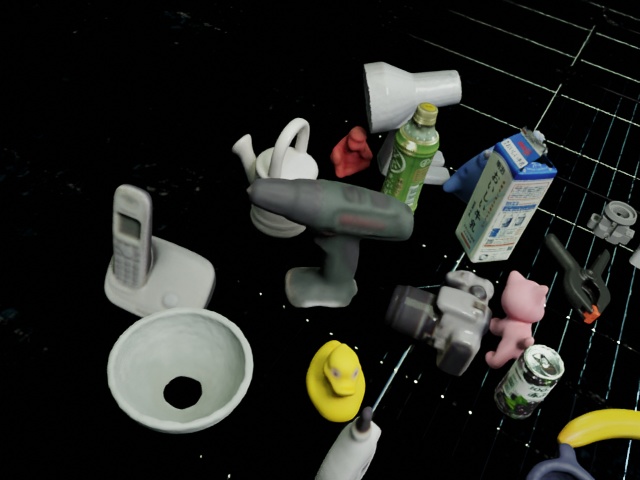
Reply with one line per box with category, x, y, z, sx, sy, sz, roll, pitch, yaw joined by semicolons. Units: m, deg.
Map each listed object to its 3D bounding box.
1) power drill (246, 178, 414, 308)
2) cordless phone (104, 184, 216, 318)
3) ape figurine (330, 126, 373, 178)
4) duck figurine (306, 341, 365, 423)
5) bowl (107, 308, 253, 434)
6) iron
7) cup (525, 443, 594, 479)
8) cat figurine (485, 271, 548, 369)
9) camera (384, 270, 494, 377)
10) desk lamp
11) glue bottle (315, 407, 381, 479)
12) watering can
power drill;0.007;0.003;0.800;0.230;0.208;0.075;0;46;-13
cordless phone;-0.210;0.022;0.750;0.147;0.185;0.094;19;45;6
ape figurine;0.062;-0.170;1.068;0.078;0.092;0.076;14;44;2
duck figurine;0.025;0.166;0.729;0.077;0.086;0.104;2;45;-11
bowl;-0.166;0.167;0.693;0.167;0.075;0.167;6;45;-6
iron;0.354;-0.143;1.071;0.259;0.141;0.118;-27;57;-33
cup;0.260;0.297;0.645;0.091;0.095;0.118;18;45;6
cat figurine;0.288;0.112;0.819;0.067;0.118;0.128;15;44;3
camera;0.170;0.097;0.820;0.136;0.101;0.143;20;45;8
desk lamp;0.162;-0.219;1.052;0.203;0.213;0.118;3;45;-9
glue bottle;0.035;0.224;0.611;0.037;0.173;0.078;35;49;22
watering can;-0.061;-0.106;0.904;0.173;0.194;0.101;12;44;0
